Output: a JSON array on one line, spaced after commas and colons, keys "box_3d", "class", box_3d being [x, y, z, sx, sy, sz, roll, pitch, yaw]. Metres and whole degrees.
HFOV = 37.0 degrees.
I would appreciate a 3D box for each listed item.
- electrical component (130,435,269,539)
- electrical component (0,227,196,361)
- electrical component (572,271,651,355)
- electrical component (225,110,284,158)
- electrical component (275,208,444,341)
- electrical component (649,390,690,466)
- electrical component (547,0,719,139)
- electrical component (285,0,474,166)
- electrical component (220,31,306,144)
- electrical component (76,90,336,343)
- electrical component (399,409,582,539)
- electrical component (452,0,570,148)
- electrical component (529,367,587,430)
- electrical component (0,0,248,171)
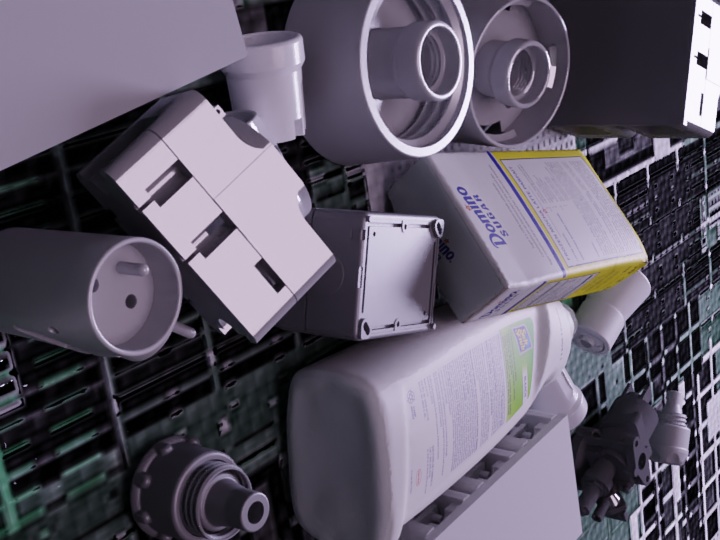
[{"box_3d": [-0.069, 0.102, 0.483, 0.048, 0.062, 0.048, -8, 101, -50], "class": "electrical component"}, {"box_3d": [-0.099, 0.013, 0.424, 0.079, 0.077, 0.043, 30, 71, -48], "class": "electrical component"}, {"box_3d": [0.181, 0.030, 0.794, 0.065, 0.044, 0.044, -54, 132, -25], "class": "electrical component"}, {"box_3d": [-0.068, -0.022, 0.483, 0.079, 0.044, 0.077, -36, 120, -39], "class": "electrical component"}, {"box_3d": [0.000, 0.000, 0.560, 0.096, 0.061, 0.061, -2, 97, -59], "class": "electrical component"}, {"box_3d": [0.262, 0.133, 0.909, 0.035, 0.035, 0.061, 22, 75, -49], "class": "electrical component"}, {"box_3d": [0.190, -0.185, 0.727, 0.060, 0.105, 0.186, 7, 89, -51], "class": "electrical component"}, {"box_3d": [0.018, -0.108, 0.563, 0.108, 0.060, 0.108, -8, 101, -50], "class": "electrical component"}, {"box_3d": [-0.045, -0.086, 0.508, 0.040, 0.040, 0.046, -30, 122, -45], "class": "electrical component"}, {"box_3d": [-0.058, -0.024, 0.431, 0.055, 0.050, 0.089, -46, 112, -18], "class": "electrical component"}, {"box_3d": [0.068, 0.155, 0.655, 0.150, 0.062, 0.089, -30, 117, -45], "class": "electrical component"}, {"box_3d": [0.079, -0.124, 0.652, 0.099, 0.064, 0.099, -17, 117, -37], "class": "electrical component"}, {"box_3d": [0.130, 0.084, 0.740, 0.040, 0.040, 0.046, -52, 125, -33], "class": "electrical component"}, {"box_3d": [-0.137, -0.096, 0.378, 0.186, 0.060, 0.105, -36, 121, -42], "class": "electrical component"}]
